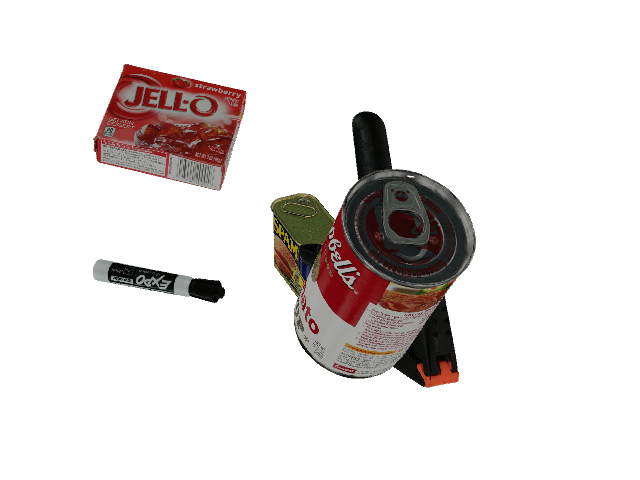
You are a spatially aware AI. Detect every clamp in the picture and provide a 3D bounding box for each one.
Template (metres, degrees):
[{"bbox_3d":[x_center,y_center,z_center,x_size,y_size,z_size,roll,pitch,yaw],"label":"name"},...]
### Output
[{"bbox_3d":[0.050,0.016,0.810,0.036,0.165,0.210,-7,44,-27],"label":"clamp"}]

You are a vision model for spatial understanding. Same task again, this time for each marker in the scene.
[{"bbox_3d":[-0.137,0.034,0.904,0.121,0.020,0.020,9,3,20],"label":"marker"}]

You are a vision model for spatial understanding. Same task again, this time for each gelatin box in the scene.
[{"bbox_3d":[-0.102,-0.079,0.731,0.089,0.073,0.030,13,-38,-1],"label":"gelatin box"}]

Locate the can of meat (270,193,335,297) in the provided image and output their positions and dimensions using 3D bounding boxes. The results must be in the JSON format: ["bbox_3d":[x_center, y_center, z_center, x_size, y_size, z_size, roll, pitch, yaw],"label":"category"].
[{"bbox_3d":[-0.017,0.009,1.218,0.057,0.084,0.102,-15,39,-21],"label":"can of meat"}]

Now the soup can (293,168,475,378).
[{"bbox_3d":[0.030,0.020,0.552,0.068,0.068,0.102,0,-33,-18],"label":"soup can"}]
